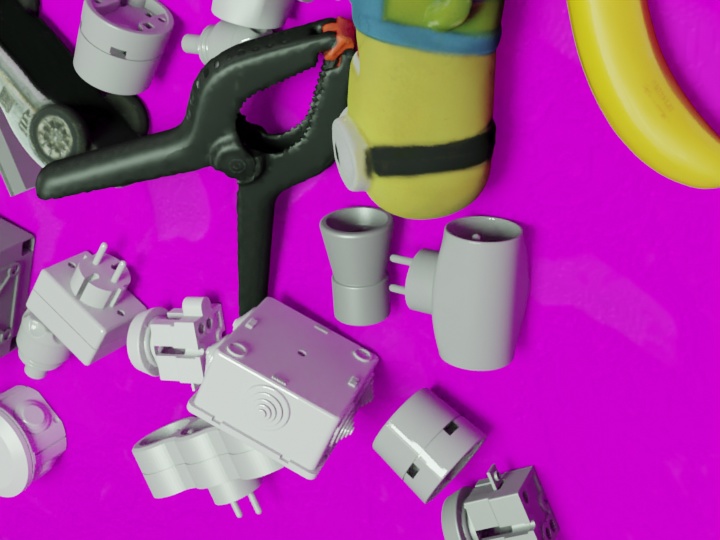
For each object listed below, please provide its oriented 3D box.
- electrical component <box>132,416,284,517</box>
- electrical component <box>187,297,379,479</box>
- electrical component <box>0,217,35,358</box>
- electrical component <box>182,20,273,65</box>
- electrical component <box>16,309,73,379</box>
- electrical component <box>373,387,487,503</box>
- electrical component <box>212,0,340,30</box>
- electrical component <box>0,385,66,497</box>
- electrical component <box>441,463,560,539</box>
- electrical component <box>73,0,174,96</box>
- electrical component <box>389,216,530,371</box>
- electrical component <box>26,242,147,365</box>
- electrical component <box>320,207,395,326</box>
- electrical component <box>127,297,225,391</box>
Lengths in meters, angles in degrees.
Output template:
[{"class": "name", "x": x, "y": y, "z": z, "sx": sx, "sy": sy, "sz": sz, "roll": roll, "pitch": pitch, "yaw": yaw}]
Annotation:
[{"class": "electrical component", "x": -0.091, "y": 0.137, "z": 0.744, "sx": 0.138, "sy": 0.052, "sz": 0.073, "roll": -19, "pitch": 99, "yaw": 35}, {"class": "electrical component", "x": -0.044, "y": 0.068, "z": 0.659, "sx": 0.100, "sy": 0.099, "sz": 0.048, "roll": 29, "pitch": 118, "yaw": 6}, {"class": "electrical component", "x": -0.300, "y": 0.024, "z": 0.793, "sx": 0.056, "sy": 0.109, "sz": 0.108, "roll": 26, "pitch": 120, "yaw": 16}, {"class": "electrical component", "x": -0.080, "y": -0.133, "z": 0.643, "sx": 0.061, "sy": 0.035, "sz": 0.035, "roll": 13, "pitch": 115, "yaw": 30}, {"class": "electrical component", "x": -0.236, "y": 0.055, "z": 0.806, "sx": 0.043, "sy": 0.043, "sz": 0.062, "roll": 38, "pitch": 125, "yaw": 13}, {"class": "electrical component", "x": 0.041, "y": 0.105, "z": 0.651, "sx": 0.047, "sy": 0.055, "sz": 0.055, "roll": 41, "pitch": 125, "yaw": 16}, {"class": "electrical component", "x": -0.042, "y": -0.172, "z": 0.598, "sx": 0.079, "sy": 0.043, "sz": 0.077, "roll": 24, "pitch": 120, "yaw": 21}, {"class": "electrical component", "x": -0.280, "y": 0.136, "z": 0.860, "sx": 0.080, "sy": 0.051, "sz": 0.080, "roll": 12, "pitch": 114, "yaw": 27}, {"class": "electrical component", "x": 0.083, "y": 0.151, "z": 0.649, "sx": 0.055, "sy": 0.048, "sz": 0.066, "roll": -20, "pitch": 98, "yaw": 28}, {"class": "electrical component", "x": -0.149, "y": -0.142, "z": 0.669, "sx": 0.055, "sy": 0.055, "sz": 0.047, "roll": 37, "pitch": 127, "yaw": 14}, {"class": "electrical component", "x": 0.052, "y": 0.009, "z": 0.611, "sx": 0.079, "sy": 0.044, "sz": 0.077, "roll": 13, "pitch": 115, "yaw": 27}, {"class": "electrical component", "x": -0.186, "y": 0.014, "z": 0.757, "sx": 0.066, "sy": 0.047, "sz": 0.076, "roll": 42, "pitch": 125, "yaw": 11}, {"class": "electrical component", "x": 0.000, "y": 0.000, "z": 0.643, "sx": 0.044, "sy": 0.044, "sz": 0.065, "roll": 11, "pitch": 119, "yaw": 28}, {"class": "electrical component", "x": -0.125, "y": 0.049, "z": 0.735, "sx": 0.055, "sy": 0.048, "sz": 0.066, "roll": 0, "pitch": 109, "yaw": 23}]
